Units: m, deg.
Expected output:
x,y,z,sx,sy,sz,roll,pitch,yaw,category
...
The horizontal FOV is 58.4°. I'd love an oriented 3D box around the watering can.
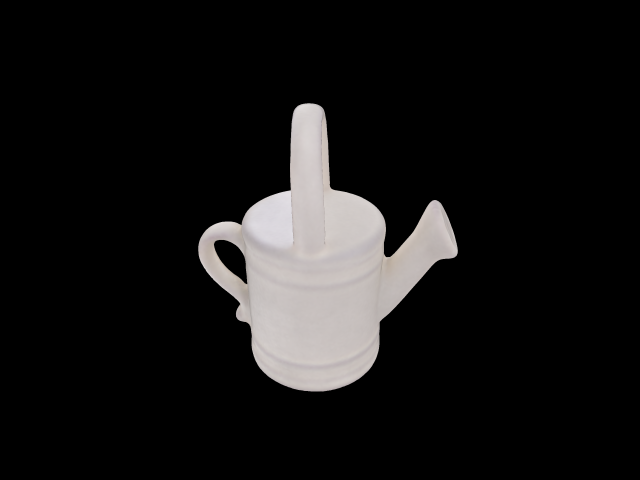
x,y,z,sx,sy,sz,roll,pitch,yaw,category
0.004,0.000,0.402,0.173,0.194,0.100,-9,33,-14,watering can
